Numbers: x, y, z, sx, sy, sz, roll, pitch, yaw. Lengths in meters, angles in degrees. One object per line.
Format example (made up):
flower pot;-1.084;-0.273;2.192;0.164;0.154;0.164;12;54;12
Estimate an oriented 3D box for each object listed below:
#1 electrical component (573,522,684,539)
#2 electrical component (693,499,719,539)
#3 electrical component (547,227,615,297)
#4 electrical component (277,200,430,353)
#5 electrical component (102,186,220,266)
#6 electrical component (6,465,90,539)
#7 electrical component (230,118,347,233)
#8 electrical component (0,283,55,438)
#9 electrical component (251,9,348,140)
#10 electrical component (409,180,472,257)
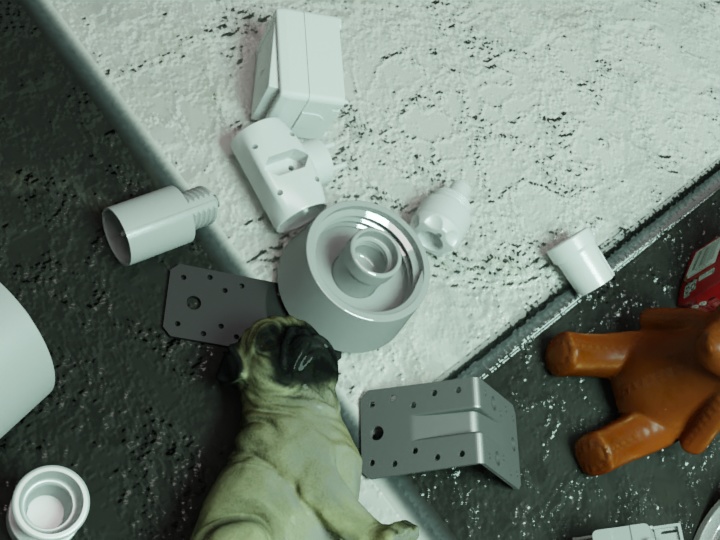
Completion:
electrical component;0.198;0.244;0.759;0.079;0.063;0.121;-13;67;16
electrical component;0.308;0.213;0.805;0.060;0.108;0.108;39;58;-9
electrical component;0.184;-0.006;0.889;0.040;0.040;0.046;-31;87;-31
electrical component;0.000;0.000;0.791;0.108;0.060;0.108;12;59;-21
electrical component;-0.137;-0.037;0.765;0.081;0.043;0.043;-23;78;-30
electrical component;-0.190;0.146;0.653;0.045;0.055;0.045;9;64;-19
electrical component;-0.047;-0.077;0.821;0.079;0.043;0.077;-23;77;-29
electrical component;-0.233;0.046;0.654;0.108;0.108;0.060;48;53;3
electrical component;-0.051;-0.159;0.846;0.061;0.061;0.096;4;66;-21
electrical component;0.069;-0.045;0.855;0.043;0.043;0.062;35;58;-5
